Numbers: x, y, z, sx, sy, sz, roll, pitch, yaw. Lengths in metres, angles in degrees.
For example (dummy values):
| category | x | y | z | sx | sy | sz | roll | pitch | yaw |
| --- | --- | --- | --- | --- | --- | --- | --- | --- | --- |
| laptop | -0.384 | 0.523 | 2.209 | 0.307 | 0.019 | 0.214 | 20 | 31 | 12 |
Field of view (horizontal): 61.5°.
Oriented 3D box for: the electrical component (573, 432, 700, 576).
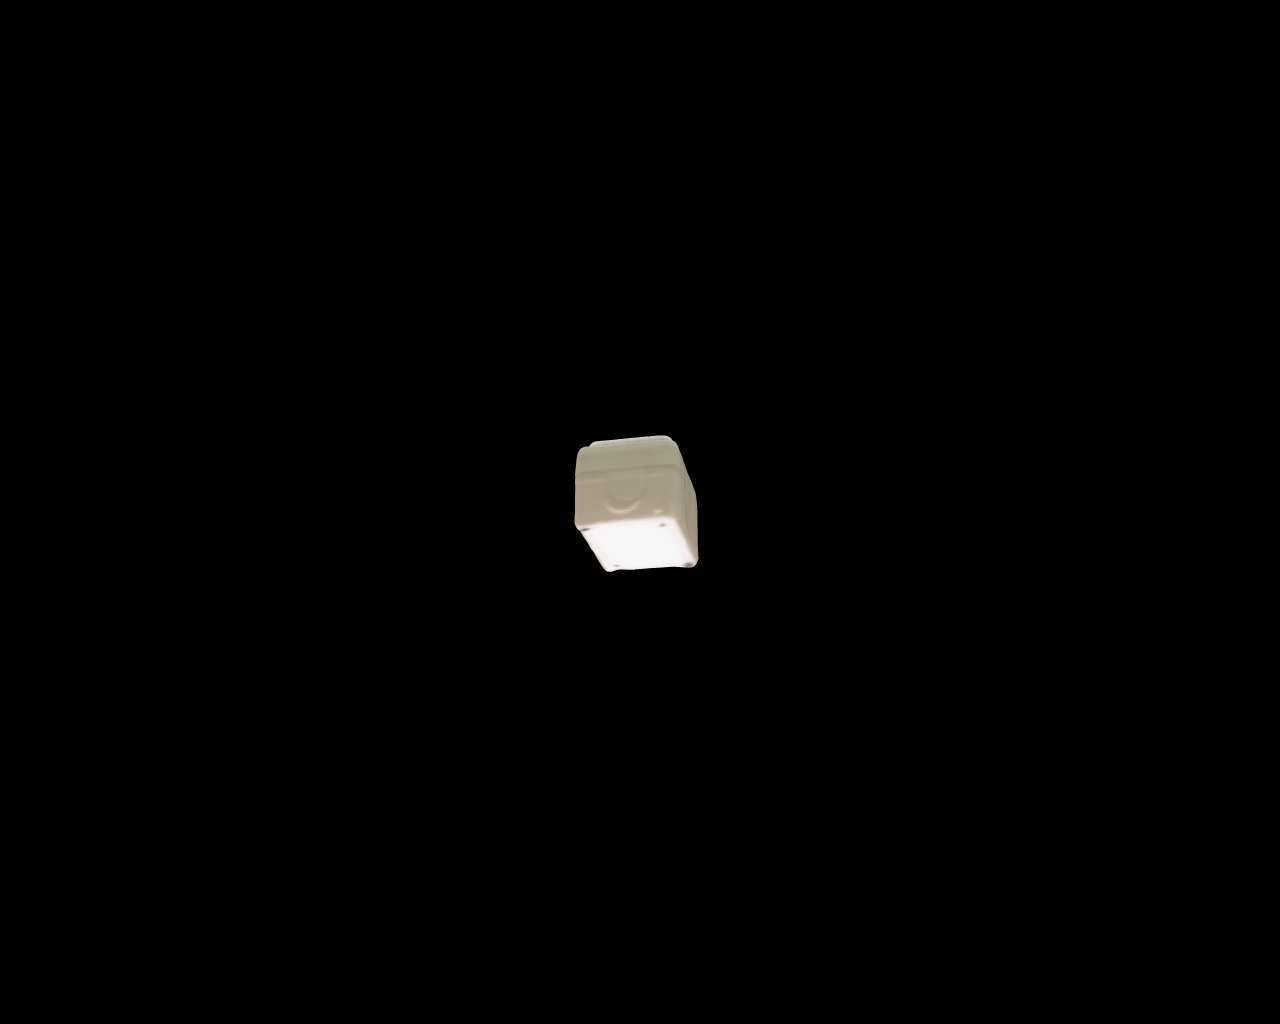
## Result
| category | x | y | z | sx | sy | sz | roll | pitch | yaw |
| --- | --- | --- | --- | --- | --- | --- | --- | --- | --- |
| electrical component | 0.001 | -0.003 | 0.650 | 0.062 | 0.061 | 0.096 | -5 | -24 | 10 |
